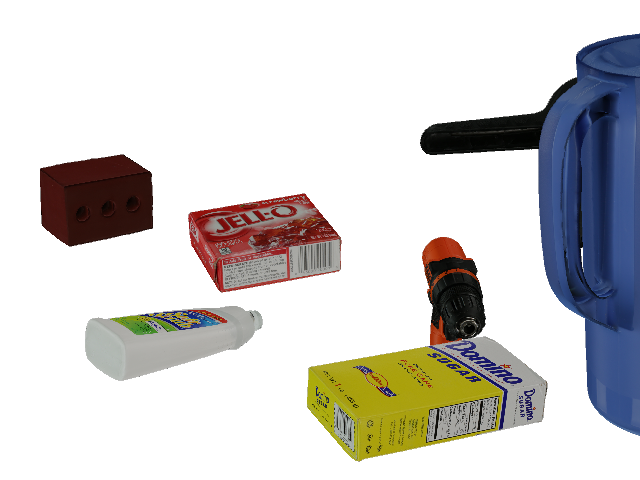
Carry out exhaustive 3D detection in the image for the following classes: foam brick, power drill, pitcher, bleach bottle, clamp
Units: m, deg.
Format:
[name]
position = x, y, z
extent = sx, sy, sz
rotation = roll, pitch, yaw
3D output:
[foam brick]
position = -0.184, -0.034, 0.876
extent = 0.078, 0.053, 0.051
rotation = -14, 30, -32
[power drill]
position = 0.141, 0.110, 1.136
extent = 0.057, 0.188, 0.184
rotation = 0, 24, -1
[pitcher]
position = 0.213, 0.000, 0.654
extent = 0.149, 0.243, 0.144
rotation = 3, 22, 16
[bleach bottle]
position = -0.190, 0.128, 1.471
extent = 0.250, 0.068, 0.103
rotation = -10, 24, -42
[clamp]
position = 0.208, -0.076, 0.841
extent = 0.209, 0.036, 0.165
rotation = -26, 50, -19

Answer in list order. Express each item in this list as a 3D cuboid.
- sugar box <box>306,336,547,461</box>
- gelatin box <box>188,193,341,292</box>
[sugar box]
position = 0.087, 0.126, 0.878
extent = 0.176, 0.048, 0.093
rotation = -10, 25, -23
[gelatin box]
position = -0.039, 0.000, 0.731
extent = 0.089, 0.030, 0.073
rotation = -10, 29, -17
